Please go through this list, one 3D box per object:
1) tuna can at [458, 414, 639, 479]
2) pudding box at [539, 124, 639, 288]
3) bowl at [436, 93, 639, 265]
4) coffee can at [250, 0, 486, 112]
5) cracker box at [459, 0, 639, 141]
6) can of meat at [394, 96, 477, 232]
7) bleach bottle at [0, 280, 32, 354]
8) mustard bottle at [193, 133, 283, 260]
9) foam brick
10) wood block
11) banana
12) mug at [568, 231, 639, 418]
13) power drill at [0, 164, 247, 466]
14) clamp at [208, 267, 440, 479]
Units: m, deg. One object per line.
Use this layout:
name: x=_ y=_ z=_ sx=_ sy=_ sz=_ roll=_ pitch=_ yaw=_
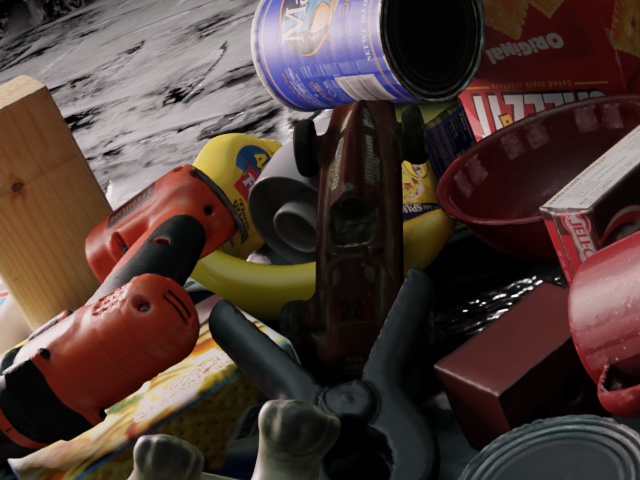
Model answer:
tuna can: x=0.101 y=0.113 z=0.445 sx=0.086 sy=0.033 sz=0.086 roll=-21 pitch=23 yaw=9
pudding box: x=0.173 y=-0.006 z=0.558 sx=0.113 sy=0.090 sz=0.039 roll=-38 pitch=25 yaw=-30
bowl: x=0.158 y=-0.032 z=0.672 sx=0.162 sy=0.055 sz=0.162 roll=-21 pitch=23 yaw=9
coffee can: x=0.032 y=-0.146 z=0.764 sx=0.102 sy=0.103 sz=0.141 roll=-39 pitch=26 yaw=-31
cracker box: x=0.152 y=-0.164 z=0.763 sx=0.072 sy=0.213 sz=0.164 roll=-39 pitch=27 yaw=-27
can of meat: x=0.071 y=-0.057 z=0.778 sx=0.057 sy=0.084 sz=0.102 roll=-40 pitch=27 yaw=-32
bleach bottle: x=-0.275 y=0.090 z=0.832 sx=0.102 sy=0.068 sz=0.251 roll=-22 pitch=20 yaw=6
mustard bottle: x=-0.071 y=-0.030 z=0.843 sx=0.058 sy=0.096 sz=0.191 roll=-4 pitch=29 yaw=25
foam brick: x=0.106 y=0.066 z=0.517 sx=0.078 sy=0.053 sz=0.051 roll=-35 pitch=25 yaw=-21
wood block: x=-0.196 y=-0.004 z=0.770 sx=0.090 sy=0.206 sz=0.090 roll=-31 pitch=24 yaw=-16
banana: x=-0.007 y=0.019 z=0.711 sx=0.198 sy=0.069 sz=0.037 roll=-3 pitch=13 yaw=14
mug: x=0.157 y=0.036 z=0.456 sx=0.117 sy=0.093 sz=0.082 roll=-45 pitch=7 yaw=-38
power drill: x=-0.125 y=0.043 z=0.597 sx=0.185 sy=0.057 sz=0.187 roll=-29 pitch=21 yaw=24
clamp: x=0.021 y=0.080 z=0.523 sx=0.120 sy=0.039 sz=0.171 roll=-20 pitch=51 yaw=-5
